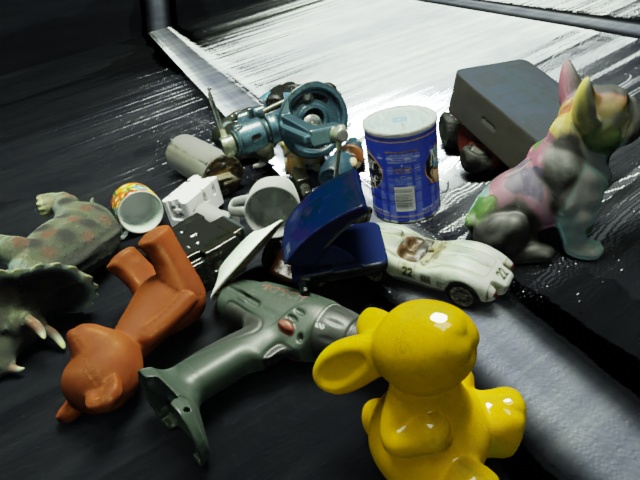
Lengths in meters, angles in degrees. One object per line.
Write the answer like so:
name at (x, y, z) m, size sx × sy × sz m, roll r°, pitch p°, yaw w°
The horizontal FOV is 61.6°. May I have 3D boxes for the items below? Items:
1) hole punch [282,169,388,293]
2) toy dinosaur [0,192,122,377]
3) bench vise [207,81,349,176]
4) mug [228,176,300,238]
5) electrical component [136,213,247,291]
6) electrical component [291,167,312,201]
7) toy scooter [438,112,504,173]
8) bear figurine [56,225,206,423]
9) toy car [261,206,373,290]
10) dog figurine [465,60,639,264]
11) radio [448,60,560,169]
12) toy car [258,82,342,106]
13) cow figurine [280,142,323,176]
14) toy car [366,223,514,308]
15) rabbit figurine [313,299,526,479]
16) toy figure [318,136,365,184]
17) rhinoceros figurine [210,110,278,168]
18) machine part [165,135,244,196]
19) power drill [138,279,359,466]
hole punch at (0.010, -0.015, 0.612) m, size 0.116 × 0.092 × 0.142 m, roll -13°, pitch 32°, yaw 5°
toy dinosaur at (-0.360, 0.012, 0.767) m, size 0.192 × 0.131 × 0.405 m, roll 8°, pitch 31°, yaw 7°
bench vise at (-0.040, -0.175, 0.831) m, size 0.224 × 0.128 × 0.241 m, roll -13°, pitch 25°, yaw -22°
mug at (-0.081, -0.056, 0.819) m, size 0.110 × 0.080 × 0.107 m, roll -9°, pitch 22°, yaw 4°
electrical component at (-0.169, 0.016, 0.746) m, size 0.134 × 0.058 × 0.115 m, roll -33°, pitch 41°, yaw -30°
electrical component at (-0.026, -0.076, 0.838) m, size 0.021 × 0.063 × 0.094 m, roll -16°, pitch 36°, yaw -8°
toy scooter at (0.280, -0.169, 0.883) m, size 0.135 × 0.075 × 0.184 m, roll -11°, pitch 35°, yaw -1°
bear figurine at (-0.219, 0.092, 0.588) m, size 0.120 × 0.132 × 0.196 m, roll -25°, pitch 13°, yaw 42°
toy car at (-0.001, -0.002, 0.728) m, size 0.089 × 0.053 × 0.202 m, roll 24°, pitch 44°, yaw 14°
dog figurine at (0.268, -0.090, 0.631) m, size 0.192 × 0.218 × 0.108 m, roll -3°, pitch 30°, yaw 11°
radio at (0.303, -0.179, 0.787) m, size 0.131 × 0.073 × 0.230 m, roll -15°, pitch 47°, yaw -14°
toy car at (-0.037, -0.262, 1.093) m, size 0.162 × 0.102 × 0.109 m, roll 5°, pitch 33°, yaw 15°
cow figurine at (-0.023, -0.164, 0.976) m, size 0.098 × 0.068 × 0.167 m, roll -6°, pitch 33°, yaw -4°
toy car at (0.128, 0.025, 0.644) m, size 0.202 × 0.056 × 0.073 m, roll 14°, pitch 40°, yaw 34°
rabbit figurine at (0.082, 0.109, 0.423) m, size 0.163 × 0.173 × 0.122 m, roll 26°, pitch 51°, yaw 37°
toy figure at (0.041, -0.130, 0.911) m, size 0.064 × 0.057 × 0.154 m, roll 8°, pitch 32°, yaw 18°
rhinoceros figurine at (-0.148, -0.200, 1.059) m, size 0.112 × 0.073 × 0.191 m, roll -30°, pitch 36°, yaw -29°
machine part at (-0.214, -0.140, 0.983) m, size 0.079 × 0.079 × 0.243 m, roll -30°, pitch 36°, yaw -27°
power drill at (-0.059, 0.119, 0.534) m, size 0.232 × 0.085 × 0.207 m, roll 21°, pitch 48°, yaw 42°
